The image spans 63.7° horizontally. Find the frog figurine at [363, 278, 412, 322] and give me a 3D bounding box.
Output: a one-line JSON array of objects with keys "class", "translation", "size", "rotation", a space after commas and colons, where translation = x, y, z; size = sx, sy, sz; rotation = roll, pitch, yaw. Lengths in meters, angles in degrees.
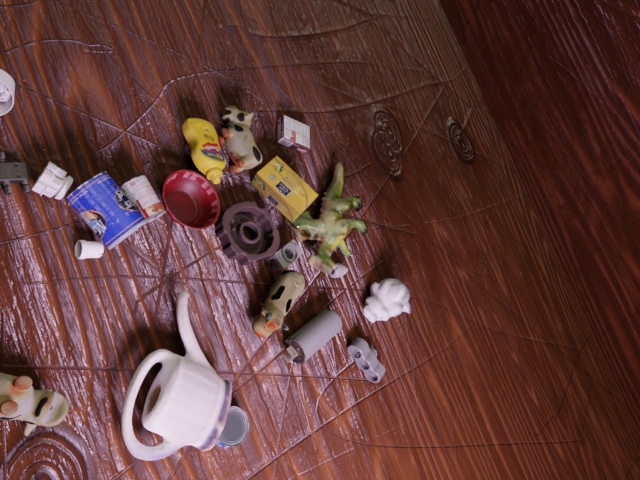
[{"class": "frog figurine", "translation": [0.198, 0.185, 1.598], "size": [0.160, 0.120, 0.140], "rotation": [-5, 41, -34]}]

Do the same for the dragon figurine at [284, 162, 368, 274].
[{"class": "dragon figurine", "translation": [0.005, -0.079, 1.567], "size": [0.242, 0.120, 0.418], "rotation": [6, 57, -31]}]

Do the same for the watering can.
[{"class": "watering can", "translation": [-0.284, 0.299, 1.109], "size": [0.222, 0.103, 0.356], "rotation": [35, 51, -26]}]
